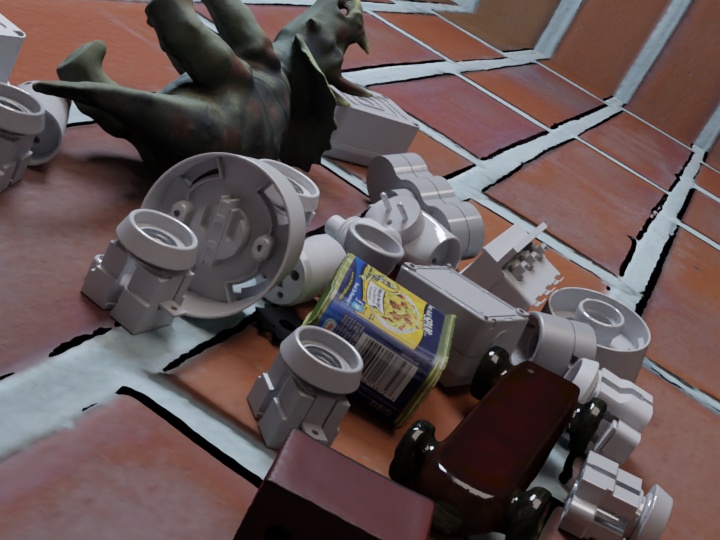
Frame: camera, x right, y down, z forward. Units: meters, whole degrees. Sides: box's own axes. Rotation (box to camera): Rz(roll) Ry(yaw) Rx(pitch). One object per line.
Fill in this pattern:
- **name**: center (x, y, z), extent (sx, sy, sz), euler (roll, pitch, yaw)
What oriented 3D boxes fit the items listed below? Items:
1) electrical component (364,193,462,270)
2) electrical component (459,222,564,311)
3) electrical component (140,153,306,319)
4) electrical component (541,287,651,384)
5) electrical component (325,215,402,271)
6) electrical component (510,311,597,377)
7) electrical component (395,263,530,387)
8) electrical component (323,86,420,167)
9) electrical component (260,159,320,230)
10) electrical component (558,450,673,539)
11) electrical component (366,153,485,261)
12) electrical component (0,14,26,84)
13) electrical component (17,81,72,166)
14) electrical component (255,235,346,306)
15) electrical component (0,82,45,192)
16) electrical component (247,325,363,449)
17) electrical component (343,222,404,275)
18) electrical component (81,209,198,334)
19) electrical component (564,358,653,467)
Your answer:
- **electrical component**: center (0.036, -0.034, 0.870), extent (0.077, 0.043, 0.079), euler (33, -17, 37)
- **electrical component**: center (0.124, 0.008, 0.895), extent (0.063, 0.079, 0.121), euler (47, 23, 5)
- **electrical component**: center (-0.085, -0.024, 0.668), extent (0.099, 0.099, 0.064), euler (33, 15, 9)
- **electrical component**: center (0.193, 0.061, 0.906), extent (0.099, 0.064, 0.099), euler (13, 30, -8)
- **electrical component**: center (-0.001, -0.022, 0.841), extent (0.062, 0.048, 0.048), euler (36, 21, 35)
- **electrical component**: center (0.147, 0.061, 0.827), extent (0.047, 0.055, 0.055), euler (18, 23, -18)
- **electrical component**: center (0.059, 0.037, 0.769), extent (0.096, 0.061, 0.062), euler (34, 19, 33)
- **electrical component**: center (-0.006, -0.150, 1.110), extent (0.113, 0.057, 0.078), euler (9, 29, -42)
- **electrical component**: center (-0.065, -0.044, 0.790), extent (0.078, 0.057, 0.058), euler (36, 22, 18)
- **electrical component**: center (0.157, 0.146, 0.658), extent (0.055, 0.048, 0.066), euler (25, 19, 11)
- **electrical component**: center (0.043, -0.055, 0.963), extent (0.074, 0.052, 0.138), euler (-9, 40, -32)
- **electrical component**: center (-0.303, -0.158, 0.745), extent (0.078, 0.057, 0.113), euler (38, 22, 21)
- **electrical component**: center (-0.225, -0.108, 0.748), extent (0.043, 0.043, 0.081), euler (22, 22, -19)
- **electrical component**: center (-0.040, 0.000, 0.738), extent (0.045, 0.045, 0.055), euler (37, 23, 20)
- **electrical component**: center (-0.227, -0.084, 0.674), extent (0.048, 0.055, 0.066), euler (28, 21, -4)
- **electrical component**: center (-0.029, 0.065, 0.589), extent (0.048, 0.055, 0.066), euler (16, 24, -31)
- **electrical component**: center (0.000, 0.000, 0.775), extent (0.045, 0.055, 0.045), euler (25, 21, -11)
- **electrical component**: center (-0.123, -0.001, 0.618), extent (0.066, 0.055, 0.048), euler (36, 22, 18)
- **electrical component**: center (0.168, 0.099, 0.762), extent (0.057, 0.058, 0.078), euler (34, 21, 4)
